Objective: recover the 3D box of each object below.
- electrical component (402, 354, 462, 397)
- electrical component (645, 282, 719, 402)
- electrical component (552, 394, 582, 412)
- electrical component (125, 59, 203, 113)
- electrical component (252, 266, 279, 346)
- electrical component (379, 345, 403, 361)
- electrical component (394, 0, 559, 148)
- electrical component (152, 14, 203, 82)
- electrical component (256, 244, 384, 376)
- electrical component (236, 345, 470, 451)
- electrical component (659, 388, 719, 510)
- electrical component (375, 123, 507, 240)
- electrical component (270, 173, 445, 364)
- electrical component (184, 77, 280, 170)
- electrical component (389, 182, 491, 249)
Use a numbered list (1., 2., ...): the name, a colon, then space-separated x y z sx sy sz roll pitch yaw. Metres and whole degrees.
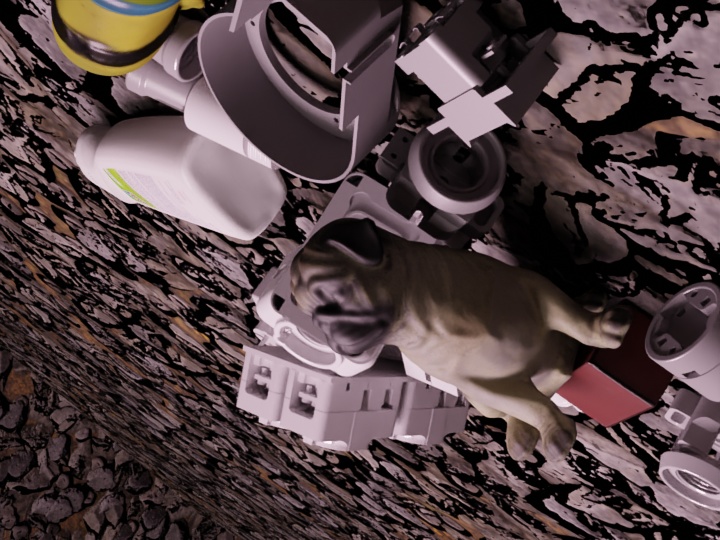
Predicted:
1. electrical component: 0.068 0.055 0.843 0.056 0.050 0.089 22 154 21
2. electrical component: 0.201 0.042 0.616 0.047 0.055 0.055 37 160 -17
3. electrical component: 0.150 0.080 0.791 0.062 0.043 0.043 44 158 -26
4. electrical component: -0.137 -0.136 0.763 0.046 0.040 0.040 27 159 4
5. electrical component: -0.077 0.054 1.035 0.047 0.075 0.083 26 158 24
6. electrical component: 0.000 0.030 0.903 0.100 0.048 0.099 5 143 52
7. electrical component: 0.056 -0.102 0.538 0.064 0.042 0.081 42 158 -14
8. electrical component: -0.125 -0.152 0.709 0.046 0.040 0.040 34 160 17
9. electrical component: -0.026 0.034 0.810 0.095 0.059 0.054 37 150 -12
10. electrical component: -0.001 0.107 0.923 0.105 0.060 0.186 15 -174 43
11. electrical component: 0.240 0.126 0.732 0.078 0.057 0.058 29 159 16
12. electrical component: 0.051 -0.055 0.625 0.078 0.058 0.057 35 162 -2
13. electrical component: 0.000 0.000 0.739 0.078 0.113 0.057 32 177 9
14. electrical component: -0.076 -0.101 0.740 0.081 0.043 0.043 27 158 20
15. electrical component: 0.047 -0.045 0.677 0.078 0.040 0.040 35 160 -1
